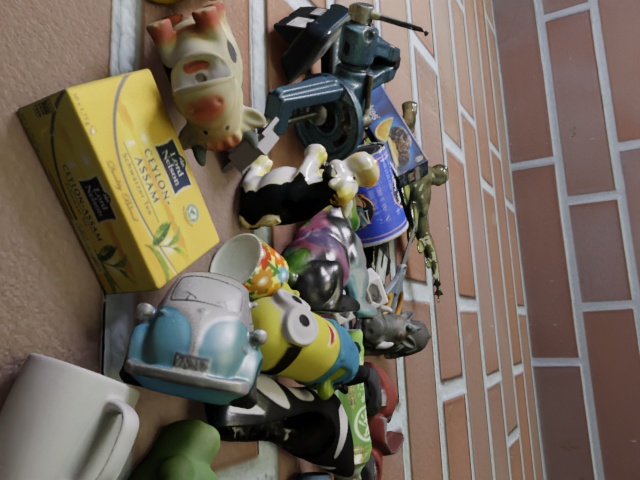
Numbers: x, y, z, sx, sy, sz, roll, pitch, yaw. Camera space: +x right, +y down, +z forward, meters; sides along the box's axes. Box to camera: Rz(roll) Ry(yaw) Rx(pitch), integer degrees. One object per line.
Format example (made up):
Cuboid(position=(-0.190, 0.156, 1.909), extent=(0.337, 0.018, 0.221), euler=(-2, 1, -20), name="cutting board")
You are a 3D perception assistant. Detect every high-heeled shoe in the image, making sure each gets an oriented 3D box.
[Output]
Cuboid(position=(-0.031, 0.222, 0.597), extent=(0.248, 0.086, 0.145), euler=(51, 18, -16), name="high-heeled shoe")

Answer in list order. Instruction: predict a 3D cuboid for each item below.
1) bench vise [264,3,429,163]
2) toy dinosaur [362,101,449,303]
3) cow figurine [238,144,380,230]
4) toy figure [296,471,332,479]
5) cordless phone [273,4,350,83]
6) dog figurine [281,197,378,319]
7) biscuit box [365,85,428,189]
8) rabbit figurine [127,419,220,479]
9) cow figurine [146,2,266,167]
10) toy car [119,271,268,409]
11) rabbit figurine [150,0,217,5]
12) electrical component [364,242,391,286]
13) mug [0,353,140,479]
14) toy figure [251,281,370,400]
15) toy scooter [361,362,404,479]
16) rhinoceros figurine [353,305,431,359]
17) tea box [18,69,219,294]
Cuboid(position=(0.009, -0.190, 0.702), extent=(0.240, 0.129, 0.223), euler=(-27, 150, -42), name="bench vise")
Cuboid(position=(0.167, -0.106, 1.051), extent=(0.198, 0.105, 0.470), euler=(-47, 114, -46), name="toy dinosaur")
Cuboid(position=(-0.016, -0.058, 0.633), extent=(0.068, 0.168, 0.098), euler=(62, 33, -41), name="cow figurine")
Cuboid(position=(-0.011, 0.364, 0.649), extent=(0.064, 0.058, 0.154), euler=(7, 74, -20), name="toy figure")
Cuboid(position=(-0.002, -0.250, 0.816), extent=(0.146, 0.089, 0.184), euler=(-60, 152, -49), name="cordless phone")
Cuboid(position=(-0.001, -0.002, 0.714), extent=(0.191, 0.109, 0.219), euler=(20, 61, -55), name="dog figurine")
Cuboid(position=(0.111, -0.190, 0.916), extent=(0.203, 0.059, 0.062), euler=(62, 4, 19), name="biscuit box")
Cuboid(position=(-0.085, 0.226, 0.429), extent=(0.159, 0.170, 0.121), euler=(-25, 104, -61), name="rabbit figurine")
Cuboid(position=(-0.110, -0.155, 0.522), extent=(0.195, 0.085, 0.127), euler=(-108, 179, -61), name="cow figurine")
Cuboid(position=(-0.096, 0.080, 0.458), extent=(0.161, 0.109, 0.103), euler=(127, -23, -79), name="toy car")
Cuboid(position=(-0.128, -0.324, 0.564), extent=(0.173, 0.122, 0.162), euler=(52, 39, -72), name="rabbit figurine")
Cuboid(position=(0.087, 0.032, 0.917), extent=(0.074, 0.048, 0.119), euler=(43, 46, -49), name="electrical component")
Cuboid(position=(-0.174, 0.144, 0.367), extent=(0.080, 0.110, 0.107), euler=(52, 52, -54), name="mug")
Cuboid(position=(-0.015, 0.120, 0.583), extent=(0.089, 0.082, 0.180), euler=(-51, 137, -4), name="toy figure")
Cuboid(position=(0.089, 0.280, 0.829), extent=(0.135, 0.075, 0.183), euler=(16, 72, -58), name="toy scooter")
Cuboid(position=(0.116, 0.154, 0.872), extent=(0.190, 0.112, 0.073), euler=(25, 65, -52), name="rhinoceros figurine")
Cuboid(position=(-0.165, -0.049, 0.463), extent=(0.098, 0.068, 0.169), euler=(-49, 124, -54), name="tea box")
